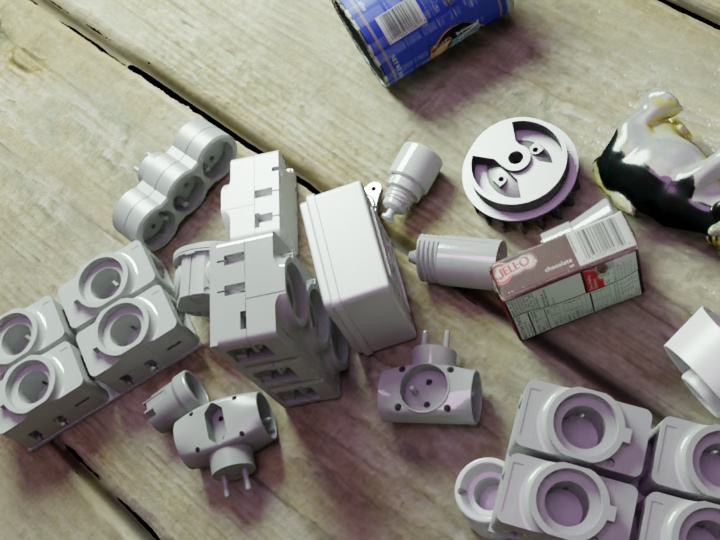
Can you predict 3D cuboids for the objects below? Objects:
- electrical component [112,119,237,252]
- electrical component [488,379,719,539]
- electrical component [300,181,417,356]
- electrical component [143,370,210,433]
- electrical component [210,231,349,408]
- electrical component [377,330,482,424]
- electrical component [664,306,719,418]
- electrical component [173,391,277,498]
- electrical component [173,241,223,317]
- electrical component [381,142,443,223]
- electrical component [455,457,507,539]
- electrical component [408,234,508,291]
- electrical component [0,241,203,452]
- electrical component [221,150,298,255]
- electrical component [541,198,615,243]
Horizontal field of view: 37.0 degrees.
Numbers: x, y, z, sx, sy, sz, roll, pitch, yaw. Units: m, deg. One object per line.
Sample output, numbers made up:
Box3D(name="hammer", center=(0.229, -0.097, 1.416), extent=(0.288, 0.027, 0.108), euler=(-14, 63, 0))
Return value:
Box3D(name="electrical component", center=(-0.189, -0.090, 1.039), extent=(0.074, 0.052, 0.138), euler=(34, 79, 29))
Box3D(name="electrical component", center=(0.196, 0.154, 0.755), extent=(0.186, 0.060, 0.105), euler=(15, 70, 7))
Box3D(name="electrical component", center=(0.000, 0.000, 0.899), extent=(0.056, 0.108, 0.108), euler=(-19, 61, 7))
Box3D(name="electrical component", center=(-0.161, 0.116, 0.938), extent=(0.046, 0.040, 0.040), euler=(-33, 59, 7))
Box3D(name="electrical component", center=(-0.062, 0.043, 0.874), extent=(0.062, 0.150, 0.089), euler=(-12, 62, 14))
Box3D(name="electrical component", center=(0.059, 0.085, 0.874), extent=(0.077, 0.044, 0.079), euler=(-1, 65, 18))
Box3D(name="electrical component", center=(0.272, 0.073, 0.780), extent=(0.064, 0.099, 0.099), euler=(-41, 59, 4))
Box3D(name="electrical component", center=(-0.109, 0.151, 0.900), extent=(0.077, 0.043, 0.079), euler=(-21, 60, 8))
Box3D(name="electrical component", center=(-0.127, 0.009, 0.955), extent=(0.080, 0.080, 0.051), euler=(-6, 69, 16))
Box3D(name="electrical component", center=(0.043, -0.078, 0.962), extent=(0.040, 0.040, 0.078), euler=(22, 74, 27))
Box3D(name="electrical component", center=(0.101, 0.172, 0.816), extent=(0.055, 0.047, 0.055), euler=(-8, 63, 15))
Box3D(name="electrical component", center=(0.081, -0.008, 0.913), extent=(0.081, 0.043, 0.043), euler=(6, 67, 21))
Box3D(name="electrical component", center=(-0.253, 0.067, 0.980), extent=(0.186, 0.060, 0.105), euler=(-32, 59, 2))
Box3D(name="electrical component", center=(-0.092, -0.057, 0.991), extent=(0.056, 0.050, 0.089), euler=(-10, 62, 14))
Box3D(name="electrical component", center=(0.183, -0.026, 0.889), extent=(0.065, 0.044, 0.044), euler=(-25, 60, 12))
